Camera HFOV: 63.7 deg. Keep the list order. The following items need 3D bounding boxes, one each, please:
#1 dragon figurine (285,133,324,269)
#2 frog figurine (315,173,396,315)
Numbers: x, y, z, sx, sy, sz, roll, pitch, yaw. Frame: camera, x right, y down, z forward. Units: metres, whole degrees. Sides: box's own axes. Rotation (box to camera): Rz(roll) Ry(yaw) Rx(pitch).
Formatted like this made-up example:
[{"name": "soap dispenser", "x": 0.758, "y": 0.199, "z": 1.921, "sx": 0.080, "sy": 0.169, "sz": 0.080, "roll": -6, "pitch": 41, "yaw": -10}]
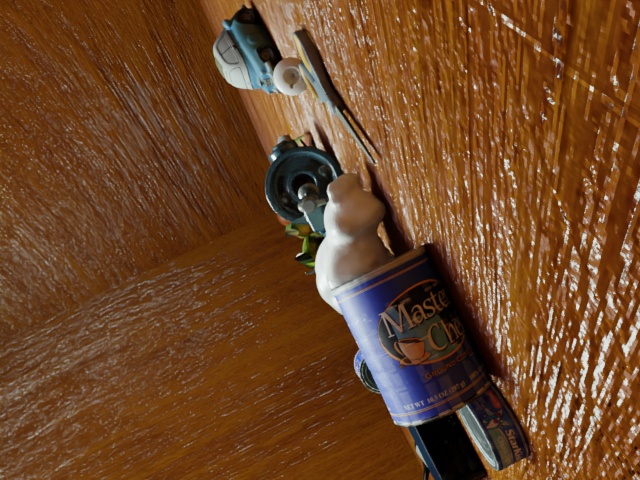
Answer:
[{"name": "dragon figurine", "x": 0.003, "y": -0.054, "z": 1.066, "sx": 0.401, "sy": 0.122, "sz": 0.248, "roll": 73, "pitch": -172, "yaw": -55}, {"name": "frog figurine", "x": 0.034, "y": 0.008, "z": 0.614, "sx": 0.157, "sy": 0.122, "sz": 0.141, "roll": 55, "pitch": -152, "yaw": -32}]
